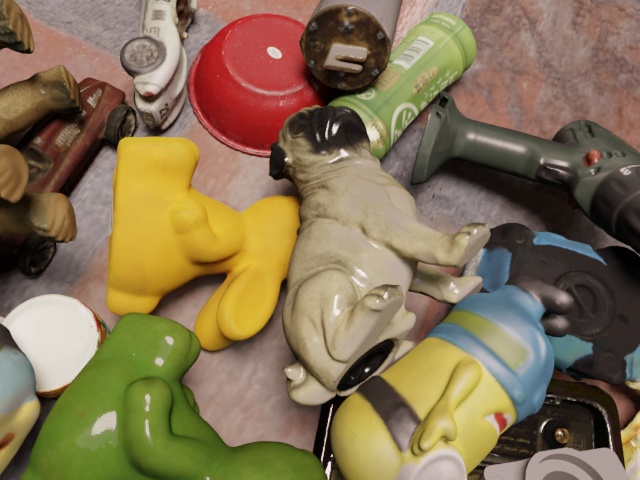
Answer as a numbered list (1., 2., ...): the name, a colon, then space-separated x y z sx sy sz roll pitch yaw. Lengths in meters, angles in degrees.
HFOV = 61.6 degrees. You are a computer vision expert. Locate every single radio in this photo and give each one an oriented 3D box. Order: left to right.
1. radio: 0.110 0.164 0.412 0.230 0.073 0.131 11 68 -4

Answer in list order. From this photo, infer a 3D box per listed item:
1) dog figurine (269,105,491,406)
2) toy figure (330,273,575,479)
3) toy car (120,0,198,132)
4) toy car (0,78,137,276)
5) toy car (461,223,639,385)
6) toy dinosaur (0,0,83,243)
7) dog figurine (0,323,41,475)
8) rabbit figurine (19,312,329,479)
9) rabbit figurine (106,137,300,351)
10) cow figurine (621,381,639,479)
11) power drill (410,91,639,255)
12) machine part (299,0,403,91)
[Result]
1. dog figurine: 0.001 0.000 0.392 0.172 0.121 0.191 -34 58 -20
2. toy figure: 0.087 0.095 0.345 0.180 0.089 0.082 -43 116 -22
3. toy car: -0.148 -0.200 0.511 0.056 0.073 0.201 1 69 -7
4. toy car: -0.238 -0.064 0.460 0.089 0.053 0.202 24 69 4
5. toy car: 0.187 0.055 0.449 0.162 0.103 0.109 17 73 4
6. toy dinosaur: -0.290 -0.097 0.390 0.199 0.104 0.472 -17 51 -4
7. dog figurine: -0.293 0.114 0.275 0.191 0.219 0.109 -45 65 10
8. rabbit figurine: -0.080 0.141 0.327 0.170 0.121 0.159 19 30 9
9. rabbit figurine: -0.077 0.002 0.429 0.173 0.122 0.162 1 71 -28
10. cow figurine: 0.303 0.141 0.438 0.098 0.068 0.167 39 86 -5
11. power drill: 0.188 -0.064 0.461 0.207 0.085 0.232 11 29 12
12. machine part: 0.036 -0.212 0.509 0.079 0.079 0.243 18 44 -1
